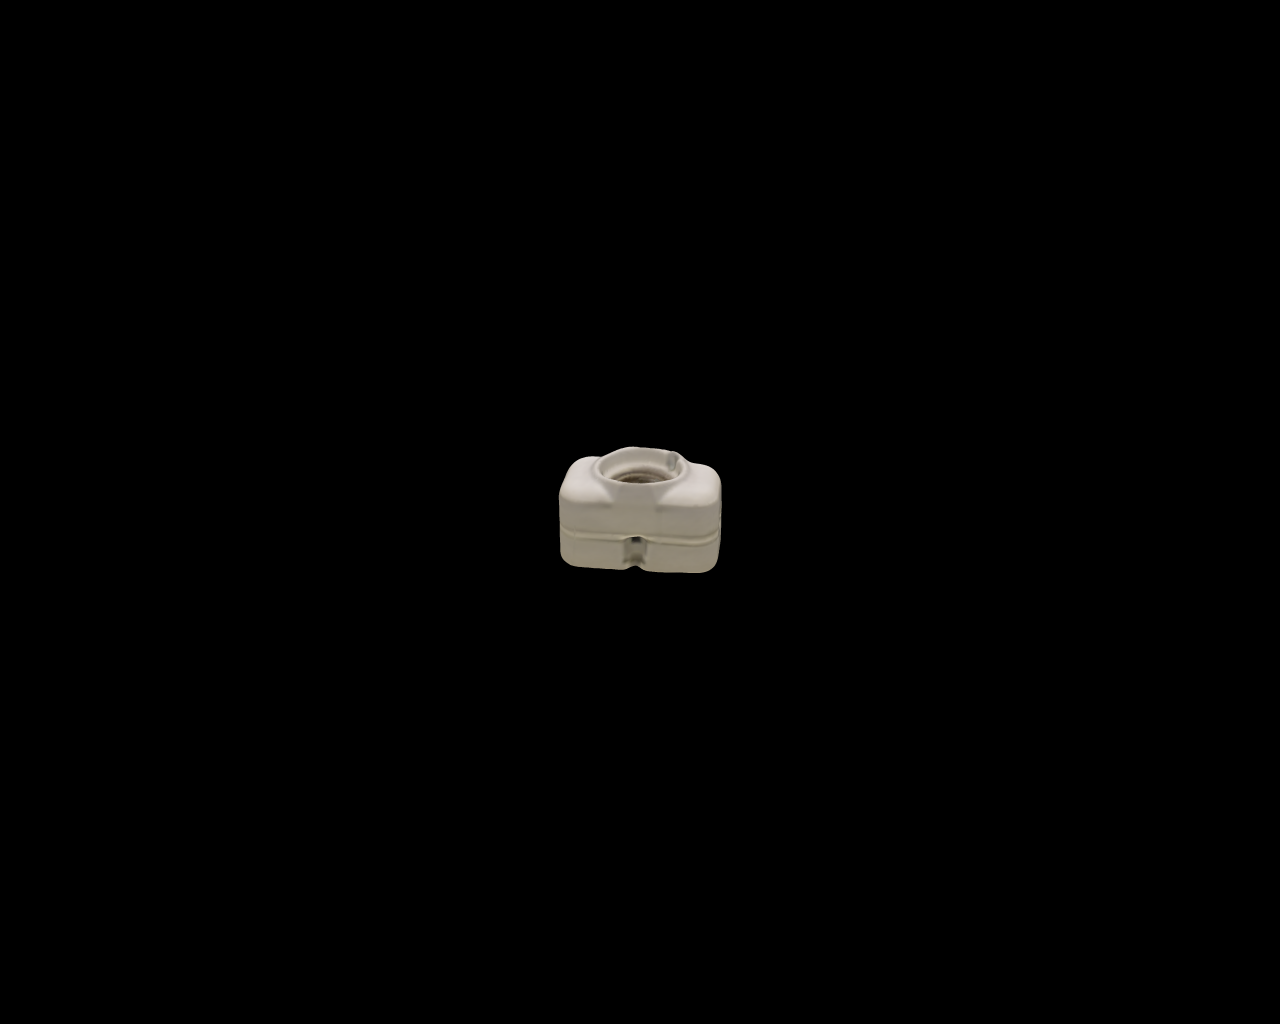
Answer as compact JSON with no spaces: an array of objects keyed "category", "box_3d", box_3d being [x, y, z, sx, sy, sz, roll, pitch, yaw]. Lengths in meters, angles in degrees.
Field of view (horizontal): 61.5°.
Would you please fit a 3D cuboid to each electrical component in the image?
[{"category":"electrical component","box_3d":[0.001,-0.003,0.650,0.095,0.059,0.054,4,28,7]}]
